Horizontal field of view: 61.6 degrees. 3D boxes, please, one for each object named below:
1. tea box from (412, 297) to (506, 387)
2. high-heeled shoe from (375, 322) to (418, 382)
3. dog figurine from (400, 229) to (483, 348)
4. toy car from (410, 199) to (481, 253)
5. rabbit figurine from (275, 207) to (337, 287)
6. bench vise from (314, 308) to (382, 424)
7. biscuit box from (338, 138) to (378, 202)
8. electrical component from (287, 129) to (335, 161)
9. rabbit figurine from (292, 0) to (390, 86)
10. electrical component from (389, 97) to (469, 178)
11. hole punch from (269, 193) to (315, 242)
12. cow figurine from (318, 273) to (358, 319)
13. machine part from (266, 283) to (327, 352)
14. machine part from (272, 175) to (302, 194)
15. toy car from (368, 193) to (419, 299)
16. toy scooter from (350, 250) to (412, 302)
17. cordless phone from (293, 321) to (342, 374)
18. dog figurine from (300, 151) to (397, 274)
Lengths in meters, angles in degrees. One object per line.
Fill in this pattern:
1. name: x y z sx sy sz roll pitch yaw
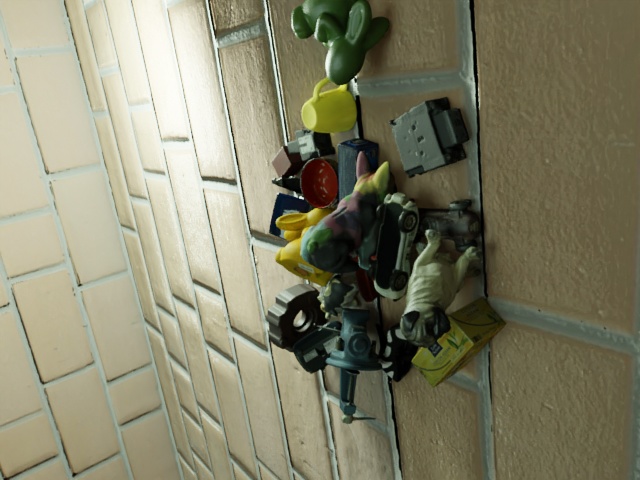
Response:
1. tea box: 0.252 0.190 0.990 0.068 0.098 0.169 51 140 26
2. high-heeled shoe: 0.194 0.233 1.115 0.249 0.086 0.145 -21 92 61
3. dog figurine: 0.188 0.102 0.927 0.121 0.190 0.172 20 161 22
4. toy car: 0.206 -0.029 0.989 0.202 0.053 0.089 8 116 52
5. rabbit figurine: -0.016 -0.002 1.205 0.163 0.173 0.121 19 160 24
6. bench vise: 0.067 0.273 1.180 0.224 0.129 0.240 167 109 -76
7. biscuit box: 0.080 -0.107 1.122 0.063 0.059 0.202 29 130 47
8. electrical component: -0.023 -0.218 1.225 0.119 0.048 0.074 -7 100 57
9. rabbit figurine: 0.049 -0.370 0.987 0.159 0.121 0.170 -22 72 35
10. electrical component: 0.191 -0.178 0.928 0.134 0.058 0.114 -19 93 57
11. hole punch: -0.055 -0.051 1.294 0.116 0.092 0.142 23 101 48
12. cow figurine: 0.040 0.136 1.262 0.068 0.098 0.167 60 142 27
13. machine part: -0.055 0.200 1.377 0.056 0.179 0.179 22 124 45
14. machine part: -0.046 -0.133 1.288 0.139 0.084 0.039 6 78 45
15. toy car: 0.139 0.011 1.000 0.074 0.056 0.201 26 116 47
16. toy scooter: 0.125 0.081 1.139 0.184 0.075 0.135 19 120 53
17. cordless phone: 0.024 0.282 1.377 0.089 0.147 0.184 59 -175 22
18. dog figurine: 0.063 -0.056 1.030 0.109 0.191 0.219 31 115 46
